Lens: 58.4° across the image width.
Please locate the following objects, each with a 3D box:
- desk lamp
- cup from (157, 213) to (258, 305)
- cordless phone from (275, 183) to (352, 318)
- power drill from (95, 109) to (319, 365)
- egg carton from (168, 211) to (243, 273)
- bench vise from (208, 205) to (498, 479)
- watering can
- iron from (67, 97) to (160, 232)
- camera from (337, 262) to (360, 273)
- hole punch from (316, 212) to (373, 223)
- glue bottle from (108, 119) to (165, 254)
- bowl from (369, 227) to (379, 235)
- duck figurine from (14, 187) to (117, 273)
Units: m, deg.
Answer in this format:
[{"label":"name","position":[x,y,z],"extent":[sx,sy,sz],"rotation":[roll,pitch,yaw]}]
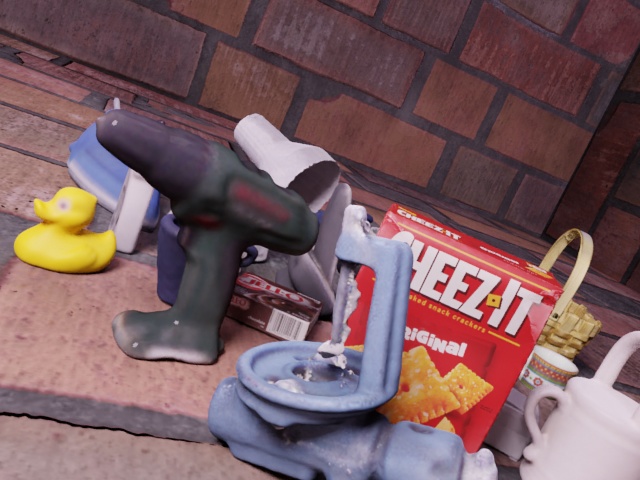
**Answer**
[{"label":"desk lamp","position":[-0.091,-0.073,0.879],"extent":[0.202,0.213,0.118],"rotation":[31,16,30]},{"label":"cup","position":[-0.137,0.031,0.660],"extent":[0.118,0.095,0.091],"rotation":[16,15,-27]},{"label":"cordless phone","position":[0.007,0.003,0.811],"extent":[0.094,0.185,0.147],"rotation":[20,14,-12]},{"label":"power drill","position":[-0.118,0.008,0.538],"extent":[0.230,0.208,0.075],"rotation":[13,17,-36]},{"label":"egg carton","position":[-0.160,0.007,0.771],"extent":[0.107,0.069,0.150],"rotation":[17,15,-23]},{"label":"bench vise","position":[0.039,0.098,0.422],"extent":[0.207,0.220,0.121],"rotation":[23,13,0]},{"label":"watering can","position":[0.295,0.182,0.572],"extent":[0.173,0.194,0.100],"rotation":[17,15,-23]},{"label":"iron","position":[-0.300,-0.129,0.908],"extent":[0.119,0.141,0.257],"rotation":[8,20,-46]},{"label":"camera","position":[0.110,0.050,0.979],"extent":[0.136,0.101,0.144],"rotation":[29,15,24]},{"label":"hole punch","position":[0.041,-0.035,1.215],"extent":[0.109,0.091,0.100],"rotation":[8,20,-47]},{"label":"glue bottle","position":[-0.231,-0.073,0.739],"extent":[0.037,0.173,0.078],"rotation":[16,15,-26]},{"label":"bowl","position":[0.161,0.041,1.153],"extent":[0.167,0.075,0.167],"rotation":[22,14,-5]},{"label":"duck figurine","position":[-0.273,-0.015,0.635],"extent":[0.105,0.086,0.077],"rotation":[11,18,-41]}]
